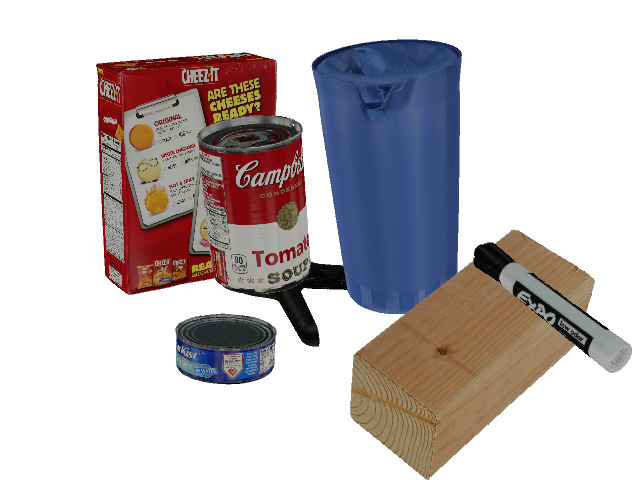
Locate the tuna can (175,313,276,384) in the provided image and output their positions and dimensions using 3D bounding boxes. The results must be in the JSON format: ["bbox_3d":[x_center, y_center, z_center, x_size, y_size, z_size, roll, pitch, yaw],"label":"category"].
[{"bbox_3d":[-0.081,0.092,0.909,0.086,0.034,0.086,3,15,-1],"label":"tuna can"}]

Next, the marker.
[{"bbox_3d":[0.130,0.035,0.619,0.020,0.020,0.121,0,29,-37],"label":"marker"}]

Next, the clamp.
[{"bbox_3d":[-0.037,0.048,1.180,0.210,0.036,0.164,17,31,26],"label":"clamp"}]

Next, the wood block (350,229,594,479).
[{"bbox_3d":[0.129,0.091,0.906,0.205,0.090,0.091,-34,54,-30],"label":"wood block"}]

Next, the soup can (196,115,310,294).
[{"bbox_3d":[-0.043,-0.024,0.704,0.068,0.102,0.068,-3,23,1],"label":"soup can"}]

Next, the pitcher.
[{"bbox_3d":[0.072,-0.063,1.004,0.149,0.243,0.145,-20,29,-28],"label":"pitcher"}]

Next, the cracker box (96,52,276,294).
[{"bbox_3d":[-0.129,-0.068,1.036,0.163,0.214,0.072,-11,21,-32],"label":"cracker box"}]
